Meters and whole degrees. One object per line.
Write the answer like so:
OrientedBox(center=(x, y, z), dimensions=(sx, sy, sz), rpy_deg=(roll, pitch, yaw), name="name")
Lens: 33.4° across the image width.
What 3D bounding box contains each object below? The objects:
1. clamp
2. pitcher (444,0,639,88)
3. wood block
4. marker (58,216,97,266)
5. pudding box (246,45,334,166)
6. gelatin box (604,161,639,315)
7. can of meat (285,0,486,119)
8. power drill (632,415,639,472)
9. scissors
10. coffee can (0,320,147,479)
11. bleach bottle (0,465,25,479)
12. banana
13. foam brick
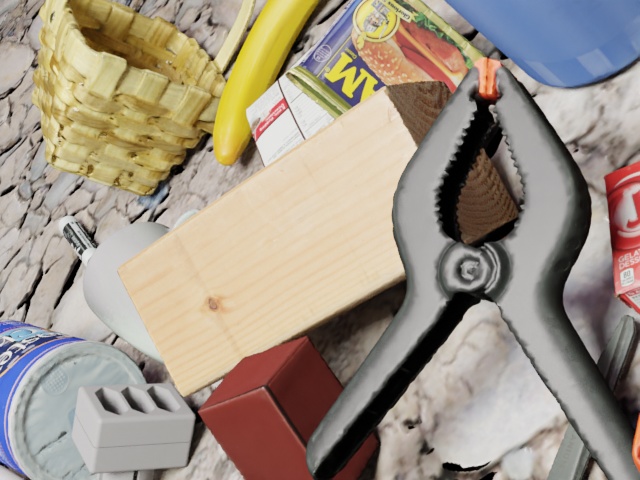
OrientedBox(center=(0.066, 0.022, 0.493), dimensions=(0.165, 0.036, 0.210), rpy_deg=(-7, 76, 27), name="clamp")
OrientedBox(center=(0.084, -0.195, 0.570), dimensions=(0.145, 0.242, 0.149), rpy_deg=(-12, 52, 44), name="pitcher")
OrientedBox(center=(-0.004, 0.001, 0.615), dimensions=(0.206, 0.090, 0.091), rpy_deg=(-31, 84, 29), name="wood block")
OrientedBox(center=(-0.205, 0.008, 0.932), dimensions=(0.020, 0.020, 0.121), rpy_deg=(-53, 35, 1), name="marker")
OrientedBox(center=(-0.002, -0.084, 0.758), dimensions=(0.090, 0.039, 0.113), rpy_deg=(-41, 39, 16), name="pudding box")
OrientedBox(center=(0.178, -0.012, 0.493), dimensions=(0.089, 0.030, 0.073), rpy_deg=(-24, 44, 35), name="gelatin box")
OrientedBox(center=(0.044, -0.104, 0.665), dimensions=(0.084, 0.102, 0.057), rpy_deg=(-51, 8, 0), name="can of meat")
OrientedBox(center=(0.209, 0.065, 0.371), dimensions=(0.188, 0.057, 0.184), rpy_deg=(-4, 56, 45), name="power drill")
OrientedBox(center=(0.110, 0.132, 0.464), dimensions=(0.202, 0.016, 0.096), rpy_deg=(-55, 36, -1), name="scissors")
OrientedBox(center=(-0.199, 0.115, 0.763), dimensions=(0.141, 0.102, 0.102), rpy_deg=(5, 65, 51), name="coffee can")
OrientedBox(center=(-0.248, 0.211, 0.768), dimensions=(0.251, 0.067, 0.102), rpy_deg=(7, 93, 46), name="bleach bottle")
OrientedBox(center=(-0.042, -0.147, 0.849), dimensions=(0.198, 0.037, 0.070), rpy_deg=(-63, 15, -8), name="banana")
OrientedBox(center=(-0.016, 0.100, 0.571), dimensions=(0.053, 0.078, 0.051), rpy_deg=(-23, 17, 36), name="foam brick")
